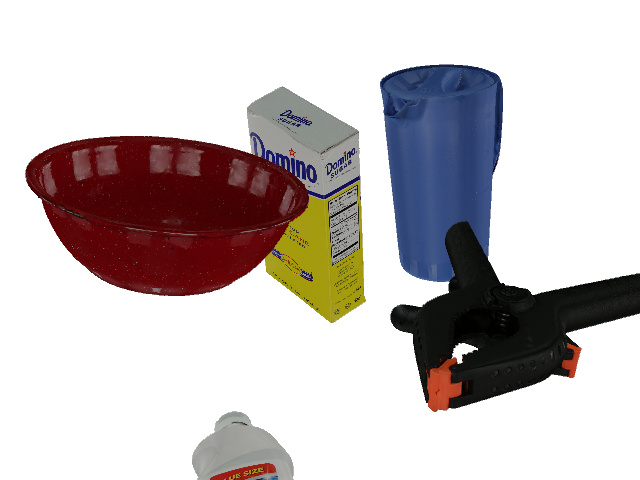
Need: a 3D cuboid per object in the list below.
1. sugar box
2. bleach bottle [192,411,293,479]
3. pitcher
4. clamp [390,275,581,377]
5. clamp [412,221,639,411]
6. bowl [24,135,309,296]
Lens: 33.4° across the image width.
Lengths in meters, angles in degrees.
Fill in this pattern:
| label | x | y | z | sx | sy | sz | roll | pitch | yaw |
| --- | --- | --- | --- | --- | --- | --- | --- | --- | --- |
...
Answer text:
| label | x | y | z | sx | sy | sz | roll | pitch | yaw |
| --- | --- | --- | --- | --- | --- | --- | --- | --- | --- |
| sugar box | -0.010 | -0.026 | 0.859 | 0.048 | 0.176 | 0.093 | -33 | 47 | -26 |
| bleach bottle | -0.061 | 0.211 | 0.752 | 0.102 | 0.068 | 0.251 | -6 | 30 | -6 |
| pitcher | 0.150 | -0.083 | 1.266 | 0.149 | 0.243 | 0.145 | -4 | 25 | 2 |
| clamp | 0.163 | 0.078 | 0.994 | 0.172 | 0.039 | 0.120 | 20 | 32 | 23 |
| clamp | 0.113 | 0.044 | 0.686 | 0.165 | 0.036 | 0.209 | 18 | 31 | 34 |
| bowl | -0.090 | -0.011 | 0.621 | 0.162 | 0.055 | 0.162 | 7 | 21 | -3 |
